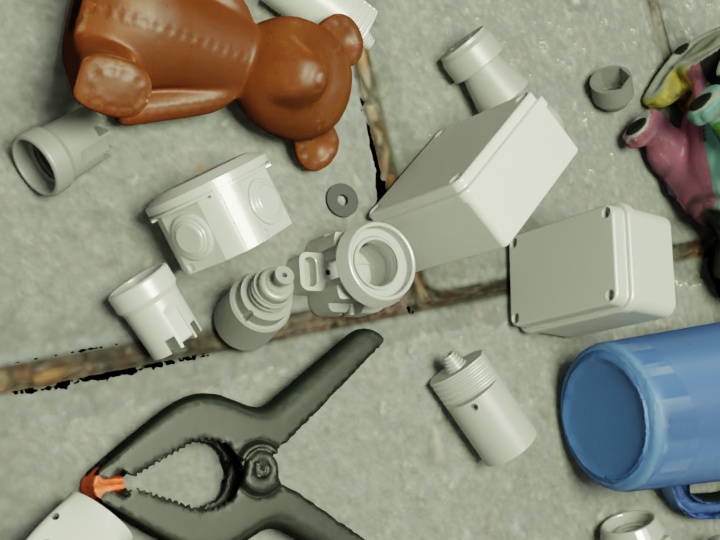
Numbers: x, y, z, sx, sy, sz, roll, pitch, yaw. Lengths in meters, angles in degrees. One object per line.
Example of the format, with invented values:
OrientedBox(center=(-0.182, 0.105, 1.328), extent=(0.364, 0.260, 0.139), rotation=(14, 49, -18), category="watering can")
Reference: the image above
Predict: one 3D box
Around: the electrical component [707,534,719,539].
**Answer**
OrientedBox(center=(0.301, 0.242, 0.830), extent=(0.080, 0.080, 0.051), rotation=(34, 57, -21), category="electrical component")

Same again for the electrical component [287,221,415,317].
OrientedBox(center=(0.000, 0.000, 0.712), extent=(0.078, 0.057, 0.058), rotation=(3, 76, -32), category="electrical component")

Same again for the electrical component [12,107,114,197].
OrientedBox(center=(-0.173, -0.071, 0.630), extent=(0.046, 0.040, 0.040), rotation=(-40, 101, -38), category="electrical component")

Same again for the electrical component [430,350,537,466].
OrientedBox(center=(0.083, 0.091, 0.750), extent=(0.043, 0.043, 0.081), rotation=(-40, 100, -33), category="electrical component")

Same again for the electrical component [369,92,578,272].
OrientedBox(center=(0.077, -0.059, 0.745), extent=(0.056, 0.109, 0.108), rotation=(50, 58, -16), category="electrical component")

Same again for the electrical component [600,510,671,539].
OrientedBox(center=(0.206, 0.212, 0.797), extent=(0.066, 0.048, 0.055), rotation=(-21, 97, -34), category="electrical component")

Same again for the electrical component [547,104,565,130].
OrientedBox(center=(0.121, -0.096, 0.823), extent=(0.065, 0.044, 0.044), rotation=(-42, 101, -28), category="electrical component")

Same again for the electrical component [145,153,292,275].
OrientedBox(center=(-0.085, -0.036, 0.654), extent=(0.080, 0.080, 0.051), rotation=(-32, 101, -34), category="electrical component")

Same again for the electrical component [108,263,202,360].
OrientedBox(center=(-0.121, 0.025, 0.640), extent=(0.040, 0.040, 0.046), rotation=(-39, 106, -33), category="electrical component")

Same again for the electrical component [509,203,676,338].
OrientedBox(center=(0.166, 0.003, 0.783), extent=(0.057, 0.113, 0.078), rotation=(11, 72, -33), category="electrical component")

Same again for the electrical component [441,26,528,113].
OrientedBox(center=(0.094, -0.151, 0.817), extent=(0.055, 0.045, 0.045), rotation=(51, 57, -11), category="electrical component")

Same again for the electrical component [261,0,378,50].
OrientedBox(center=(-0.024, -0.181, 0.750), extent=(0.081, 0.043, 0.043), rotation=(34, 62, -22), category="electrical component")

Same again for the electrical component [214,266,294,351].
OrientedBox(center=(-0.061, 0.020, 0.659), extent=(0.040, 0.078, 0.040), rotation=(13, 59, -22), category="electrical component")

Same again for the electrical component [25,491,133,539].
OrientedBox(center=(-0.147, 0.172, 0.574), extent=(0.079, 0.043, 0.077), rotation=(34, 60, 5), category="electrical component")
